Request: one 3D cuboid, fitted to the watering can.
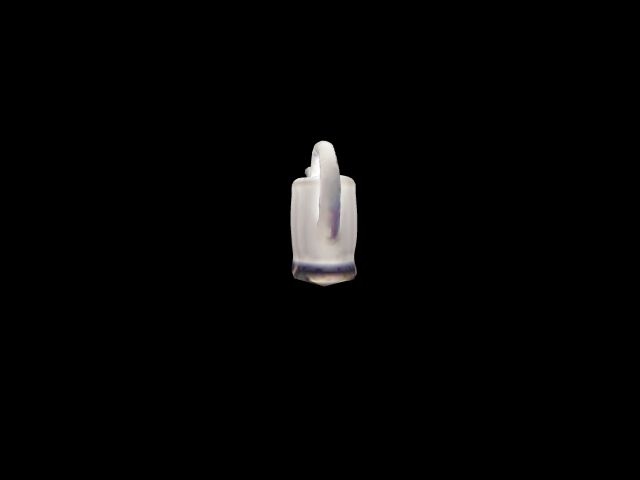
[{"bbox_3d":[0.003,-0.043,0.850,0.104,0.224,0.348,0,2,-4],"label":"watering can"}]
